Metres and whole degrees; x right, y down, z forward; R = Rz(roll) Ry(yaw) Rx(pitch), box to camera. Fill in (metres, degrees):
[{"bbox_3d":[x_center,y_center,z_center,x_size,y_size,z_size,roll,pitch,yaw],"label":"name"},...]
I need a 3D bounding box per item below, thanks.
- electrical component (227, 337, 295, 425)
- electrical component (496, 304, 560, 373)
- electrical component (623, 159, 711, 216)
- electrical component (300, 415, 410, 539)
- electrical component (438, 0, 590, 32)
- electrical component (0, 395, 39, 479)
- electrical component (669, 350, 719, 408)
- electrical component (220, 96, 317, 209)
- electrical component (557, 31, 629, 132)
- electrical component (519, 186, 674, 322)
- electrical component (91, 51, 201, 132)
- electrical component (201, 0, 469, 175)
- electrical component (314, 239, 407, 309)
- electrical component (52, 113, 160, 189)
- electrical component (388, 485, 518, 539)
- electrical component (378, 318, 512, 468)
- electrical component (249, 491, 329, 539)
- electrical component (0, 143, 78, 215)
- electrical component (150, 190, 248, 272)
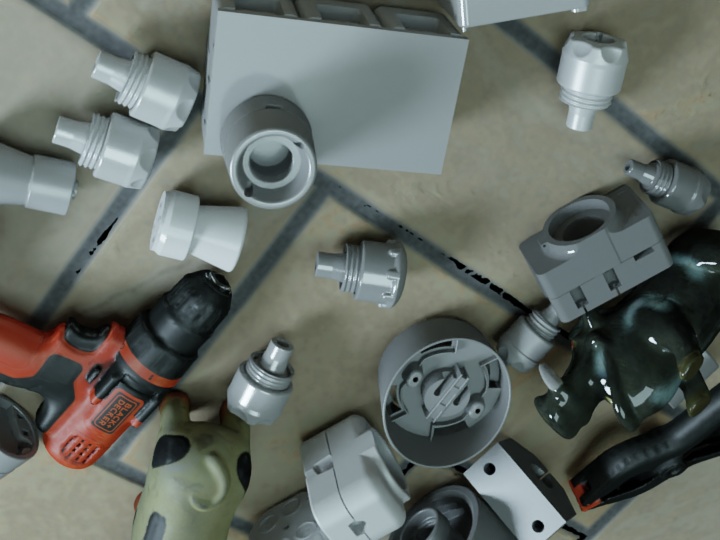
[{"bbox_3d":[-0.068,0.078,0.776,0.043,0.043,0.062,19,112,-20],"label":"electrical component"},{"bbox_3d":[0.132,0.045,0.801,0.035,0.035,0.061,34,105,-25],"label":"electrical component"},{"bbox_3d":[0.214,-0.062,0.758,0.061,0.035,0.035,19,113,-17],"label":"electrical component"},{"bbox_3d":[-0.003,0.156,0.801,0.059,0.095,0.053,-30,119,6],"label":"electrical component"},{"bbox_3d":[0.097,-0.189,0.651,0.096,0.061,0.061,-11,120,-5],"label":"electrical component"},{"bbox_3d":[-0.264,0.123,0.758,0.047,0.055,0.055,-38,118,15],"label":"electrical component"},{"bbox_3d":[0.240,0.070,0.824,0.047,0.055,0.055,-41,118,8],"label":"electrical component"},{"bbox_3d":[-0.052,-0.067,0.624,0.055,0.047,0.055,-5,119,-8],"label":"electrical component"},{"bbox_3d":[0.151,-0.123,0.708,0.043,0.043,0.062,1,120,-11],"label":"electrical component"},{"bbox_3d":[0.166,-0.015,0.765,0.089,0.050,0.055,-29,120,6],"label":"electrical component"},{"bbox_3d":[-0.132,-0.114,0.659,0.062,0.043,0.043,22,112,-20],"label":"electrical component"},{"bbox_3d":[-0.019,-0.117,0.668,0.150,0.061,0.089,4,117,-13],"label":"electrical component"},{"bbox_3d":[0.000,0.000,0.747,0.062,0.048,0.048,8,117,-7],"label":"electrical component"},{"bbox_3d":[-0.160,-0.078,0.673,0.062,0.043,0.043,17,114,-18],"label":"electrical component"},{"bbox_3d":[0.065,0.220,0.845,0.108,0.108,0.060,-40,112,12],"label":"electrical component"},{"bbox_3d":[0.061,0.088,0.793,0.099,0.064,0.099,-4,119,-8],"label":"electrical component"},{"bbox_3d":[-0.045,0.216,0.836,0.080,0.080,0.051,-29,114,6],"label":"electrical component"},{"bbox_3d":[-0.212,-0.057,0.677,0.065,0.044,0.044,11,116,-21],"label":"electrical component"},{"bbox_3d":[-0.107,-0.026,0.711,0.055,0.045,0.045,14,115,-17],"label":"electrical component"}]
